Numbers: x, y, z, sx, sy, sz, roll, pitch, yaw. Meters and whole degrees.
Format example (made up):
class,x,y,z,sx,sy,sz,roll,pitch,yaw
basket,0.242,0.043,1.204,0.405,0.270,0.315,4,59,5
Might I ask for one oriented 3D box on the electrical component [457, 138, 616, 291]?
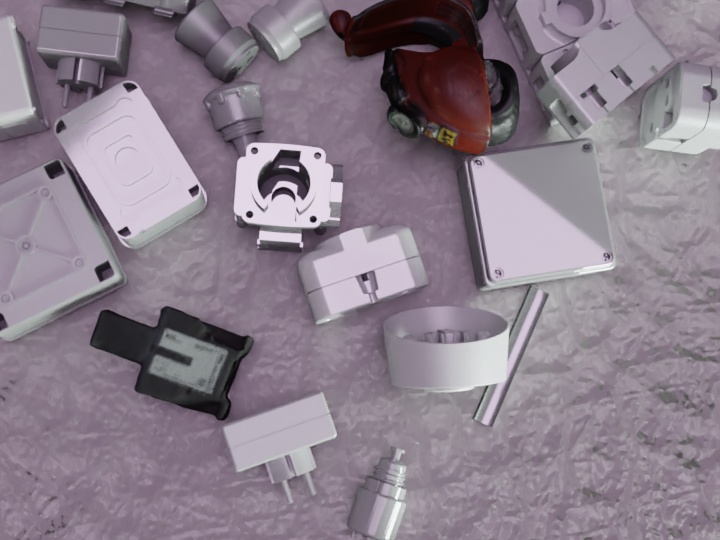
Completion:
class,x,y,z,sx,sy,sz,roll,pitch,yaw
electrical component,0.142,-0.044,0.877,0.109,0.056,0.108,-9,84,-5

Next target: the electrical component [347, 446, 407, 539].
class,x,y,z,sx,sy,sz,roll,pitch,yaw
electrical component,0.018,0.178,0.851,0.040,0.040,0.078,19,82,-2

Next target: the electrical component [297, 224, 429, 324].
class,x,y,z,sx,sy,sz,roll,pitch,yaw
electrical component,0.000,0.000,0.863,0.095,0.053,0.059,-19,85,-6

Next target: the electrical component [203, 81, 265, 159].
class,x,y,z,sx,sy,sz,roll,pitch,yaw
electrical component,-0.098,-0.120,0.875,0.048,0.048,0.062,-17,92,-6

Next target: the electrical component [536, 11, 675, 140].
class,x,y,z,sx,sy,sz,roll,pitch,yaw
electrical component,0.186,-0.153,0.832,0.089,0.050,0.055,-39,89,-7

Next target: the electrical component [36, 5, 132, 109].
class,x,y,z,sx,sy,sz,roll,pitch,yaw
electrical component,-0.225,-0.167,0.869,0.066,0.047,0.076,6,83,-3

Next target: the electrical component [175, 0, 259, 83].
class,x,y,z,sx,sy,sz,roll,pitch,yaw
electrical component,-0.117,-0.187,0.881,0.055,0.045,0.045,43,82,1

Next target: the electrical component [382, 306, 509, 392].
class,x,y,z,sx,sy,sz,roll,pitch,yaw
electrical component,0.068,0.061,0.842,0.099,0.099,0.064,-3,90,-5

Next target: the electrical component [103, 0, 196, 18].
class,x,y,z,sx,sy,sz,roll,pitch,yaw
electrical component,-0.191,-0.249,0.869,0.121,0.078,0.063,12,112,-3

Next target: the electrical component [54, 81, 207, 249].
class,x,y,z,sx,sy,sz,roll,pitch,yaw
electrical component,-0.182,-0.082,0.858,0.078,0.057,0.113,-32,87,-7

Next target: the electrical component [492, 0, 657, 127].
class,x,y,z,sx,sy,sz,roll,pitch,yaw
electrical component,0.174,-0.210,0.896,0.089,0.061,0.150,-23,86,-6

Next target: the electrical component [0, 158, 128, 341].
class,x,y,z,sx,sy,sz,roll,pitch,yaw
electrical component,-0.256,-0.016,0.845,0.109,0.056,0.108,-26,86,-6

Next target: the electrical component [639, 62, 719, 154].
class,x,y,z,sx,sy,sz,roll,pitch,yaw
electrical component,0.273,-0.130,0.877,0.059,0.095,0.053,7,83,-3

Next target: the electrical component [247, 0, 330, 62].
class,x,y,z,sx,sy,sz,roll,pitch,yaw
electrical component,-0.059,-0.205,0.887,0.055,0.045,0.045,-41,88,-7

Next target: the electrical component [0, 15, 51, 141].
class,x,y,z,sx,sy,sz,roll,pitch,yaw
electrical component,-0.293,-0.156,0.856,0.061,0.061,0.096,-15,85,-6

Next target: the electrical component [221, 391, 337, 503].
class,x,y,z,sx,sy,sz,roll,pitch,yaw
electrical component,-0.058,0.144,0.846,0.083,0.047,0.075,-19,85,-6
